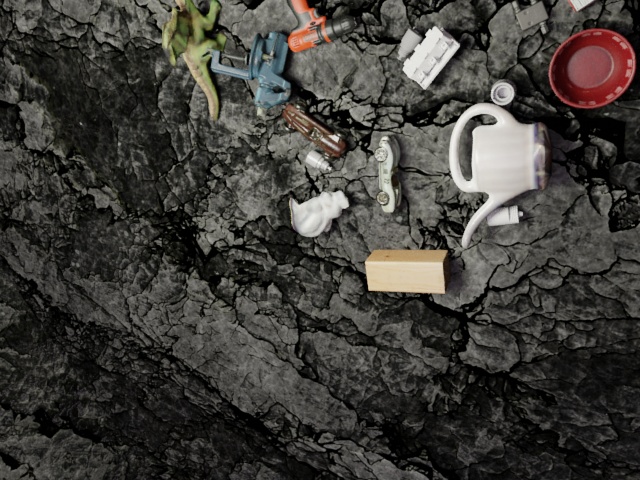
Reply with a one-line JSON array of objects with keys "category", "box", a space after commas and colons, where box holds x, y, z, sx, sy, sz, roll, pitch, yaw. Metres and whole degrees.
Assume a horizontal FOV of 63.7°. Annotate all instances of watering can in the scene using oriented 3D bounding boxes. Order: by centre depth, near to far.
[{"category": "watering can", "box": [0.421, -0.148, 1.205, 0.224, 0.105, 0.344, 0, 106, 24]}]

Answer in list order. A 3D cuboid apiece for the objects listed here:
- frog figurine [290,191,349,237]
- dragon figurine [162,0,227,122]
[{"category": "frog figurine", "box": [0.004, -0.072, 1.421, 0.159, 0.126, 0.134, -4, 142, 16]}, {"category": "dragon figurine", "box": [-0.343, -0.500, 1.333, 0.122, 0.246, 0.405, -1, 108, 19]}]
